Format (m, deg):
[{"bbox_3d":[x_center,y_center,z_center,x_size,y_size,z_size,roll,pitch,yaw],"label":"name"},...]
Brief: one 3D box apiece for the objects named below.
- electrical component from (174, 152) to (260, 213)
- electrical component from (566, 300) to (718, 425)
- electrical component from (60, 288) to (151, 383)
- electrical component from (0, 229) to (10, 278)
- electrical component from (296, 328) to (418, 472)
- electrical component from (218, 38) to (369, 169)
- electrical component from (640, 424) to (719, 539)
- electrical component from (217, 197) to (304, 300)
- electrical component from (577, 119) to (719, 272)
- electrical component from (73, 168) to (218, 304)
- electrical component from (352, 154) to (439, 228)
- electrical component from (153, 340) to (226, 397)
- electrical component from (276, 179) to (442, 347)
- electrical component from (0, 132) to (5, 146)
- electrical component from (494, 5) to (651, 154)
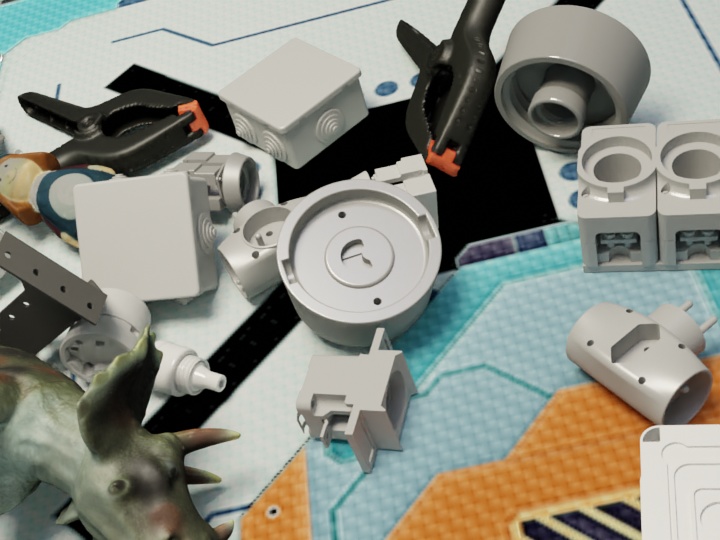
[{"bbox_3d":[-0.112,-0.068,0.842,0.055,0.048,0.066,2,27,17],"label":"electrical component"},{"bbox_3d":[0.179,0.046,0.643,0.079,0.043,0.077,-36,47,-16],"label":"electrical component"},{"bbox_3d":[-0.176,0.046,0.751,0.055,0.055,0.047,-6,43,13],"label":"electrical component"},{"bbox_3d":[-0.350,-0.028,0.854,0.150,0.061,0.089,35,83,39],"label":"electrical component"},{"bbox_3d":[-0.003,0.080,0.671,0.064,0.042,0.081,1,47,21],"label":"electrical component"},{"bbox_3d":[-0.053,-0.137,0.889,0.100,0.048,0.100,-40,49,-20],"label":"electrical component"},{"bbox_3d":[0.183,0.140,0.544,0.078,0.057,0.113,-3,46,16],"label":"electrical component"},{"bbox_3d":[-0.068,-0.026,0.791,0.077,0.044,0.079,-31,46,-12],"label":"electrical component"},{"bbox_3d":[0.223,-0.053,0.711,0.150,0.061,0.089,-1,47,17],"label":"electrical component"},{"bbox_3d":[-0.154,-0.022,0.783,0.100,0.099,0.048,-5,2,13],"label":"electrical component"},{"bbox_3d":[0.024,-0.052,0.786,0.055,0.048,0.066,-13,45,-5],"label":"electrical component"},{"bbox_3d":[-0.118,0.069,0.724,0.061,0.035,0.035,13,53,25],"label":"electrical component"},{"bbox_3d":[0.000,0.000,0.727,0.108,0.060,0.108,-1,62,1],"label":"electrical component"},{"bbox_3d":[-0.358,-0.119,0.941,0.061,0.062,0.096,-48,33,1],"label":"electrical component"},{"bbox_3d":[0.150,-0.130,0.780,0.108,0.108,0.060,10,58,26],"label":"electrical component"}]
